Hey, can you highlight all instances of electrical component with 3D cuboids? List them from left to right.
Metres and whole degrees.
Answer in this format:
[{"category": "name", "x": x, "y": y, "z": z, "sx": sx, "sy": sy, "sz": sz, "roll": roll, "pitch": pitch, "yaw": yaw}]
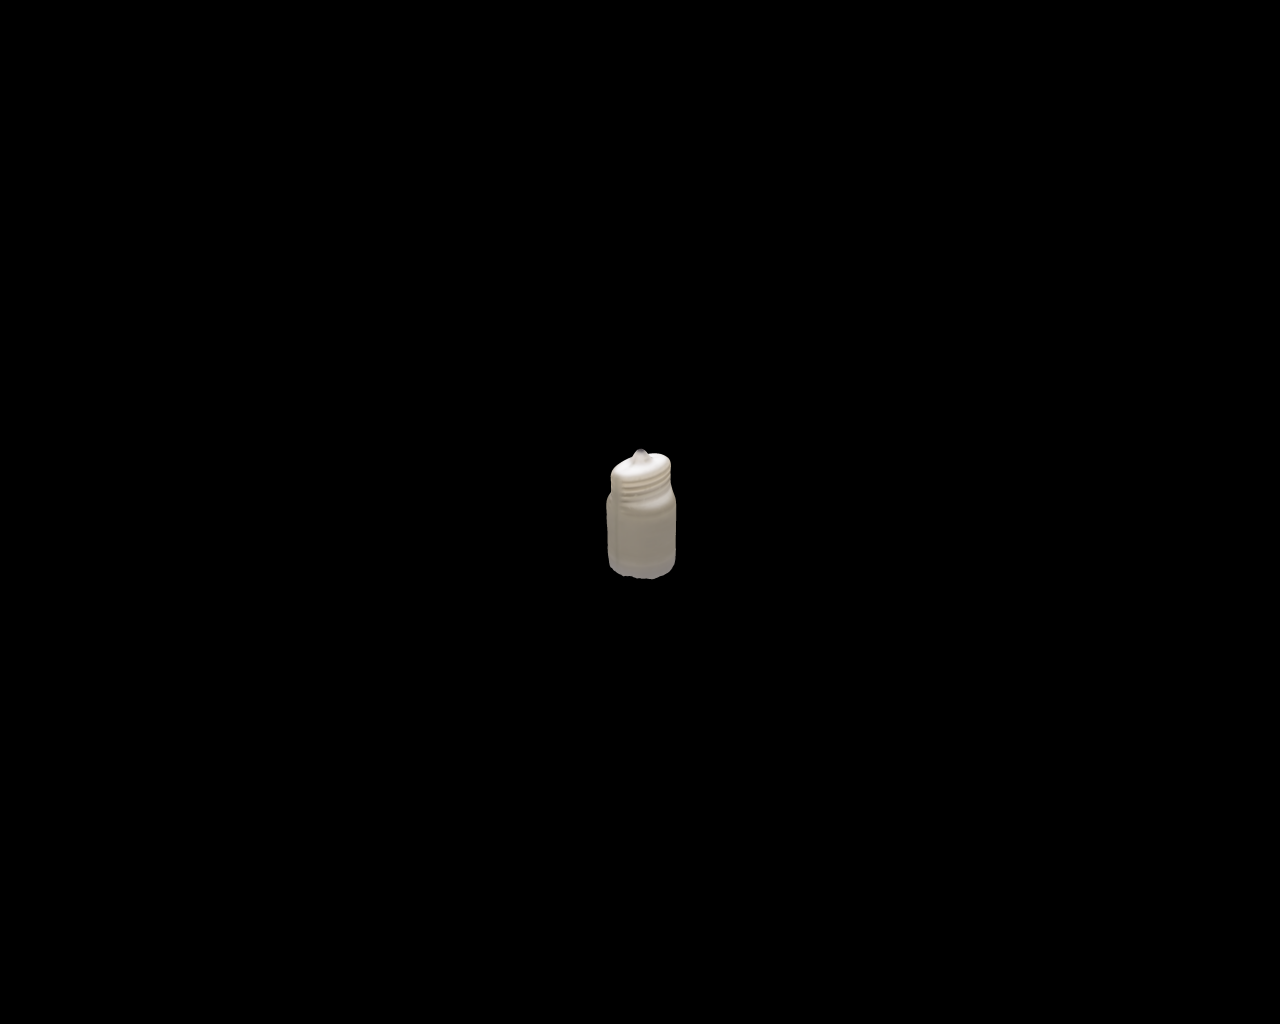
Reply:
[{"category": "electrical component", "x": 0.001, "y": -0.003, "z": 0.650, "sx": 0.043, "sy": 0.080, "sz": 0.043, "roll": 0, "pitch": 28, "yaw": 0}]
